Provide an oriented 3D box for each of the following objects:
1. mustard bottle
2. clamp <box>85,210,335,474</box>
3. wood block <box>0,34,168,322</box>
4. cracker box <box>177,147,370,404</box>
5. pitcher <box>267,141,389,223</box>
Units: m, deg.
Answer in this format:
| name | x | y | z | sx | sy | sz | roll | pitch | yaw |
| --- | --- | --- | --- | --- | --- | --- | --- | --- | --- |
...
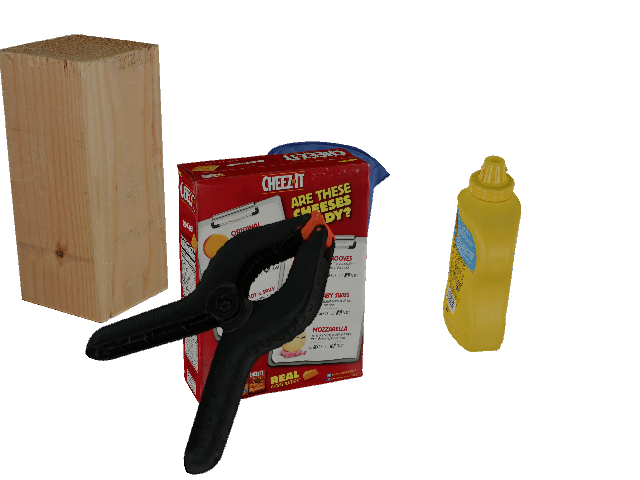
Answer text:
| name | x | y | z | sx | sy | sz | roll | pitch | yaw |
| --- | --- | --- | --- | --- | --- | --- | --- | --- | --- |
| mustard bottle | 0.155 | 0.006 | 1.020 | 0.058 | 0.192 | 0.096 | -2 | 34 | -5 |
| clamp | -0.051 | 0.056 | 0.652 | 0.171 | 0.120 | 0.039 | -38 | -24 | 0 |
| wood block | -0.186 | -0.052 | 0.853 | 0.091 | 0.206 | 0.090 | 13 | 24 | 28 |
| cracker box | -0.044 | 0.031 | 0.975 | 0.164 | 0.214 | 0.072 | -8 | 21 | -22 |
| pitcher | -0.015 | 0.007 | 1.307 | 0.149 | 0.243 | 0.144 | 16 | 24 | 28 |
